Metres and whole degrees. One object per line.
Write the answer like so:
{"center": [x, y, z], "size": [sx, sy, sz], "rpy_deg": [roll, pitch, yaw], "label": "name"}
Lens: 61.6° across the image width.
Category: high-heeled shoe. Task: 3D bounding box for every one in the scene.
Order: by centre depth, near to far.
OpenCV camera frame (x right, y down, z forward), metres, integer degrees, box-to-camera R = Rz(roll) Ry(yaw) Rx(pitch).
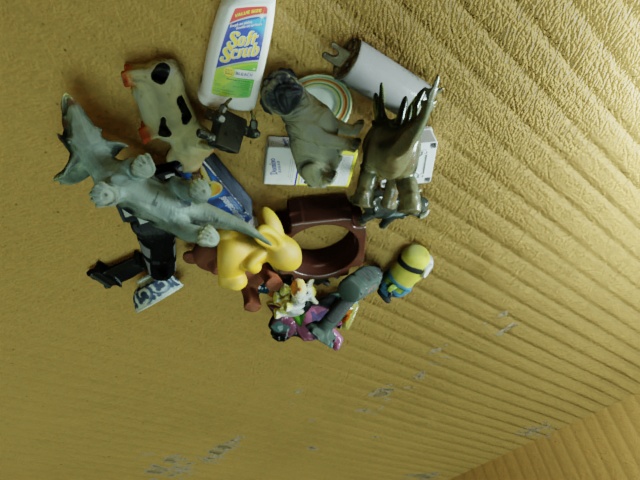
{"center": [-0.355, -0.021, 1.145], "size": [0.086, 0.145, 0.248], "rpy_deg": [-12, 111, -18], "label": "high-heeled shoe"}

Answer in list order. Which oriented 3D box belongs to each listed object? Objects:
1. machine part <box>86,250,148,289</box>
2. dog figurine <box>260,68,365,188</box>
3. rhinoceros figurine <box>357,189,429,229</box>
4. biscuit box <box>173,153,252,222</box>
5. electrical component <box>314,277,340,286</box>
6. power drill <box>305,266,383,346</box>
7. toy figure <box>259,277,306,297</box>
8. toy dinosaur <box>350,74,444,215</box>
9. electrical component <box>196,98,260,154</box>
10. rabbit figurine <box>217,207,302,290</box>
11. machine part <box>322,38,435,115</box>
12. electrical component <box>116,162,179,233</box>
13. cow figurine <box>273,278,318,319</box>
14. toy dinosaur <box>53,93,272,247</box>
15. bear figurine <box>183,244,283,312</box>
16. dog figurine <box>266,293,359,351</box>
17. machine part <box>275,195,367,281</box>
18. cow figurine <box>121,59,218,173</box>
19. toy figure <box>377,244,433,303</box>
{"center": [-0.453, 0.068, 1.220], "size": [0.139, 0.039, 0.084], "rpy_deg": [-21, 134, 12], "label": "machine part"}
{"center": [-0.039, -0.190, 0.951], "size": [0.190, 0.121, 0.172], "rpy_deg": [29, 116, -12], "label": "dog figurine"}
{"center": [0.155, -0.077, 1.149], "size": [0.190, 0.073, 0.112], "rpy_deg": [1, 155, -42], "label": "rhinoceros figurine"}
{"center": [-0.206, -0.107, 1.060], "size": [0.059, 0.063, 0.202], "rpy_deg": [-22, 137, 13], "label": "biscuit box"}
{"center": [0.002, 0.085, 1.350], "size": [0.063, 0.021, 0.094], "rpy_deg": [-38, 131, 26], "label": "electrical component"}
{"center": [0.068, 0.151, 1.291], "size": [0.207, 0.086, 0.232], "rpy_deg": [-46, 169, 11], "label": "power drill"}
{"center": [-0.100, 0.119, 1.339], "size": [0.154, 0.064, 0.058], "rpy_deg": [12, 172, -17], "label": "toy figure"}
{"center": [0.112, -0.143, 0.851], "size": [0.105, 0.471, 0.198], "rpy_deg": [5, 94, -7], "label": "toy dinosaur"}
{"center": [-0.149, -0.186, 0.890], "size": [0.045, 0.078, 0.102], "rpy_deg": [9, 169, 40], "label": "electrical component"}
{"center": [-0.120, 0.014, 1.094], "size": [0.173, 0.122, 0.162], "rpy_deg": [8, 125, -4], "label": "rabbit figurine"}
{"center": [0.110, -0.276, 0.934], "size": [0.243, 0.079, 0.079], "rpy_deg": [21, 129, -30], "label": "machine part"}
{"center": [-0.320, -0.081, 1.024], "size": [0.134, 0.058, 0.114], "rpy_deg": [-16, 106, -5], "label": "electrical component"}
{"center": [-0.045, 0.136, 1.249], "size": [0.098, 0.068, 0.167], "rpy_deg": [3, 158, -22], "label": "cow figurine"}
{"center": [-0.286, -0.077, 0.931], "size": [0.404, 0.192, 0.131], "rpy_deg": [34, 84, -33], "label": "toy dinosaur"}
{"center": [-0.199, 0.063, 1.207], "size": [0.120, 0.132, 0.195], "rpy_deg": [-45, 135, 19], "label": "bear figurine"}
{"center": [-0.030, 0.192, 1.400], "size": [0.219, 0.108, 0.191], "rpy_deg": [26, 86, -8], "label": "dog figurine"}
{"center": [-0.002, -0.004, 1.205], "size": [0.201, 0.087, 0.201], "rpy_deg": [-6, 140, -6], "label": "machine part"}
{"center": [-0.243, -0.205, 0.905], "size": [0.127, 0.086, 0.194], "rpy_deg": [-13, 118, -3], "label": "cow figurine"}
{"center": [0.209, 0.086, 1.356], "size": [0.089, 0.082, 0.180], "rpy_deg": [20, 133, -30], "label": "toy figure"}
